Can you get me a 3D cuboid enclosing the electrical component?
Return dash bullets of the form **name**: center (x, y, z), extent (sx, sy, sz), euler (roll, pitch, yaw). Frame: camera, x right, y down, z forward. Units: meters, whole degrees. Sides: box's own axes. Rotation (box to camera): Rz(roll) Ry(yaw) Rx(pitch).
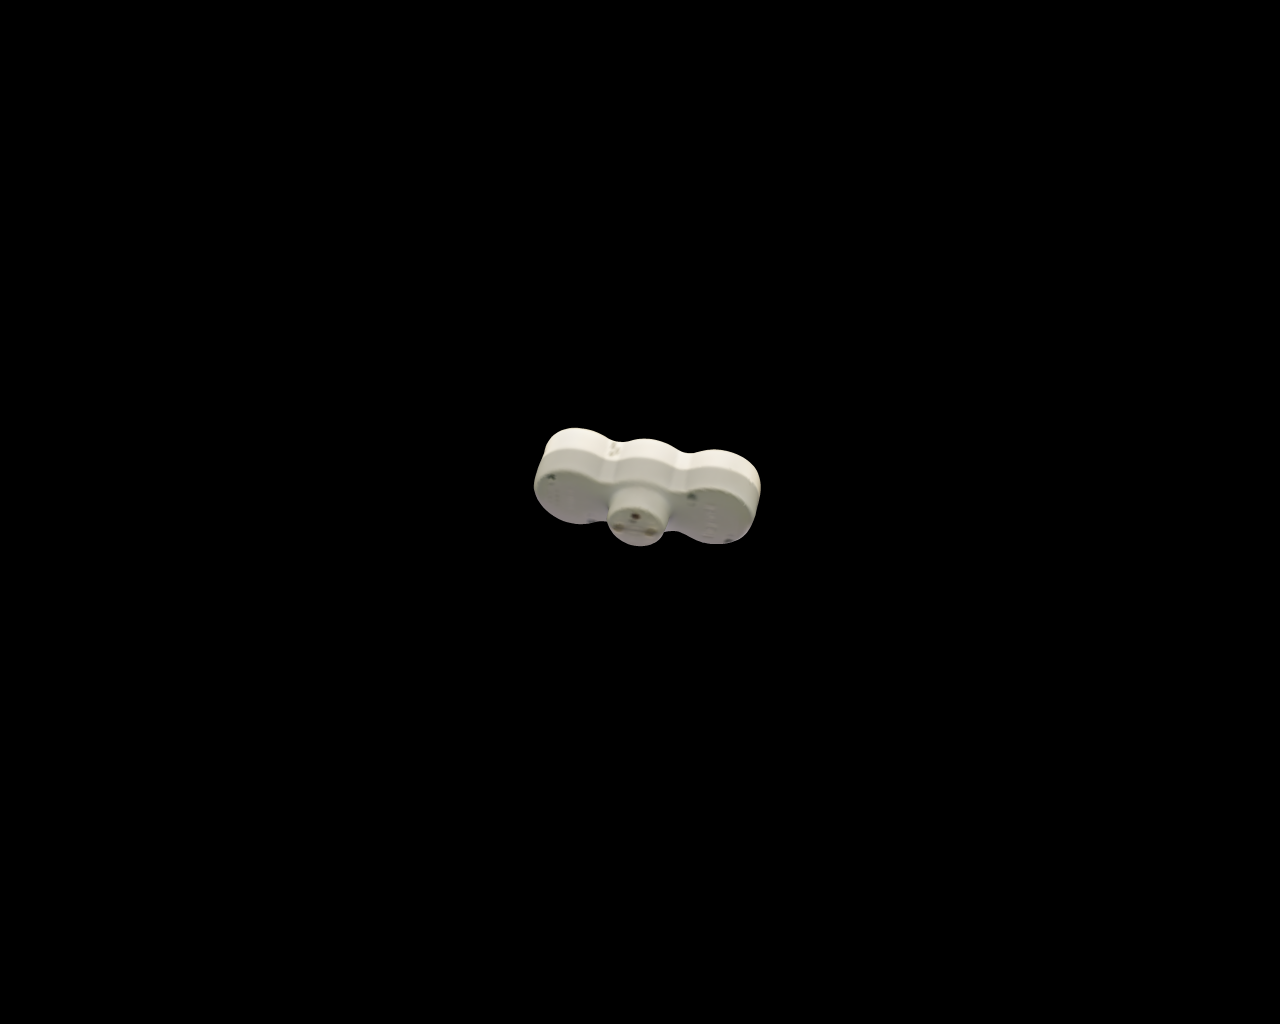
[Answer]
- **electrical component**: center (0.001, -0.003, 0.650), extent (0.138, 0.074, 0.052), euler (9, -43, 8)
